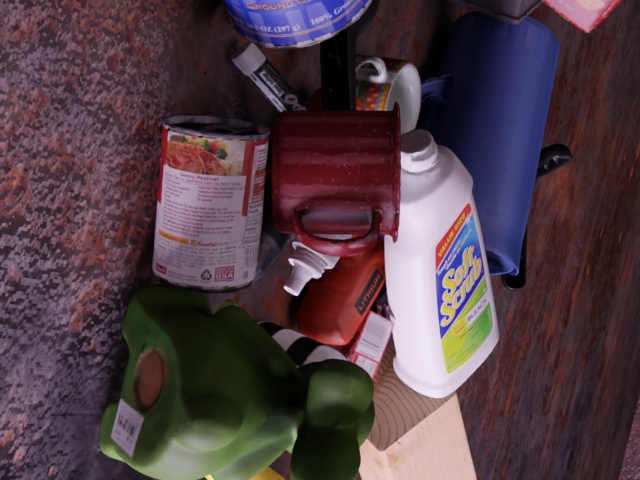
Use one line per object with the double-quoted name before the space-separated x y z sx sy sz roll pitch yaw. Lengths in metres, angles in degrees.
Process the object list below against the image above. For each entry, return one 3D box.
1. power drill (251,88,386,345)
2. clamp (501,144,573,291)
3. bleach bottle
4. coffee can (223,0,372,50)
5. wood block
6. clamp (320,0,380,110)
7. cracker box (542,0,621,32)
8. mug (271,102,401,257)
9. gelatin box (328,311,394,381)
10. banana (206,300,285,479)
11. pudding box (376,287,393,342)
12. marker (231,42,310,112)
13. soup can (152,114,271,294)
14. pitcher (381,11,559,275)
"power drill" -0.005 0.001 0.831 0.184 0.057 0.187 -57 149 -28
"clamp" 0.214 -0.069 1.133 0.210 0.036 0.165 -92 -164 -54
"bleach bottle" 0.092 0.017 0.887 0.102 0.068 0.251 -41 138 -23
"coffee can" -0.029 -0.199 0.636 0.102 0.103 0.140 -63 151 -25
"wood block" 0.086 0.202 1.041 0.090 0.090 0.206 -35 139 -13
"clamp" 0.003 -0.174 0.769 0.120 0.039 0.171 50 43 -48
"cracker box" 0.216 -0.301 0.969 0.072 0.164 0.213 -53 -175 44
"mug" 0.010 -0.035 0.697 0.093 0.081 0.117 89 2 -51
"gelatin box" 0.021 0.106 0.918 0.030 0.073 0.089 28 75 -21
"banana" -0.065 0.138 0.765 0.037 0.069 0.198 -104 178 -61
"pudding box" 0.095 0.073 1.083 0.113 0.039 0.090 -42 139 -48
"marker" -0.015 -0.088 0.743 0.121 0.020 0.020 47 54 -21
"soup can" -0.070 -0.024 0.680 0.068 0.069 0.102 -20 121 -59
"pitcher" 0.143 -0.096 1.018 0.149 0.145 0.243 56 48 -71
